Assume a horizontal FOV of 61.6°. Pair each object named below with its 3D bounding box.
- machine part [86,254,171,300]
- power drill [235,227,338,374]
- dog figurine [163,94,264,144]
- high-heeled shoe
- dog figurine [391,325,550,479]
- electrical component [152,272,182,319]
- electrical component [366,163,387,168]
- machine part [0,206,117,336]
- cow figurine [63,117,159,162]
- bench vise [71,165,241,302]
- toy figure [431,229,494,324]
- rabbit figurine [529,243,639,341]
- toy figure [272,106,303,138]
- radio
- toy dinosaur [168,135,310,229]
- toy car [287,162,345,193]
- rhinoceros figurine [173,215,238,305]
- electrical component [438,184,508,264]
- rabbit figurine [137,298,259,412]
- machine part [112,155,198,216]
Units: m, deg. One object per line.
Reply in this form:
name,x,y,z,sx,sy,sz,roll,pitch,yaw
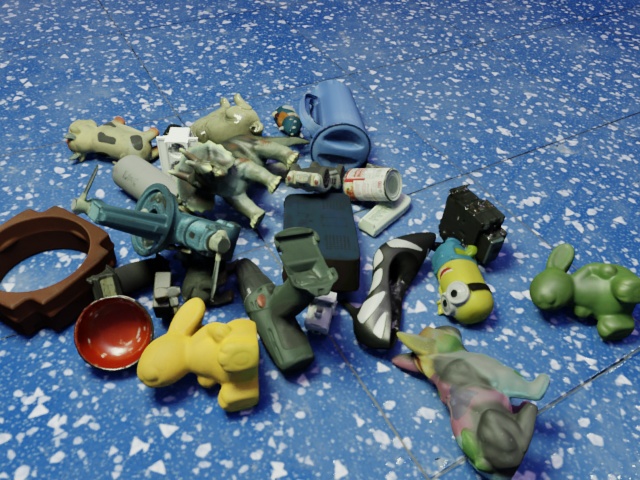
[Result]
machine part,-0.317,0.069,0.904,0.039,0.084,0.139,6,26,44
power drill,-0.063,0.072,0.823,0.086,0.207,0.232,-4,54,-36
dog figurine,-0.234,-0.220,1.157,0.190,0.121,0.172,-36,25,-29
high-heeled shoe,0.144,0.077,0.905,0.249,0.086,0.145,-39,39,-15
dog figurine,0.196,0.216,0.774,0.219,0.108,0.191,22,50,22
electrical component,-0.242,0.096,0.863,0.045,0.102,0.078,2,55,-8
electrical component,0.131,-0.149,1.157,0.063,0.021,0.094,14,8,9
machine part,-0.464,0.047,0.898,0.201,0.087,0.201,24,49,19
cow figurine,-0.457,-0.210,1.161,0.195,0.085,0.127,19,41,13
bench vise,-0.252,-0.022,0.828,0.240,0.128,0.224,15,14,-45
toy figure,0.248,0.063,0.946,0.089,0.082,0.180,0,43,-1
rabbit figurine,0.441,0.076,0.919,0.170,0.121,0.159,4,38,-5
toy figure,-0.074,-0.275,1.245,0.064,0.057,0.155,-11,25,-11
radio,-0.002,-0.003,0.967,0.131,0.073,0.230,0,32,-3
toy dinosaur,-0.154,-0.151,1.067,0.192,0.131,0.405,29,30,-1
toy car,-0.003,-0.124,1.073,0.074,0.056,0.202,10,13,16
rhinoceros figurine,-0.202,0.035,0.948,0.112,0.073,0.190,-10,48,1
electrical component,0.287,-0.022,1.009,0.058,0.114,0.134,-19,48,-20
rabbit figurine,-0.177,0.161,0.785,0.173,0.121,0.162,-8,42,-11
machine part,-0.330,-0.102,1.063,0.243,0.079,0.079,33,51,24
